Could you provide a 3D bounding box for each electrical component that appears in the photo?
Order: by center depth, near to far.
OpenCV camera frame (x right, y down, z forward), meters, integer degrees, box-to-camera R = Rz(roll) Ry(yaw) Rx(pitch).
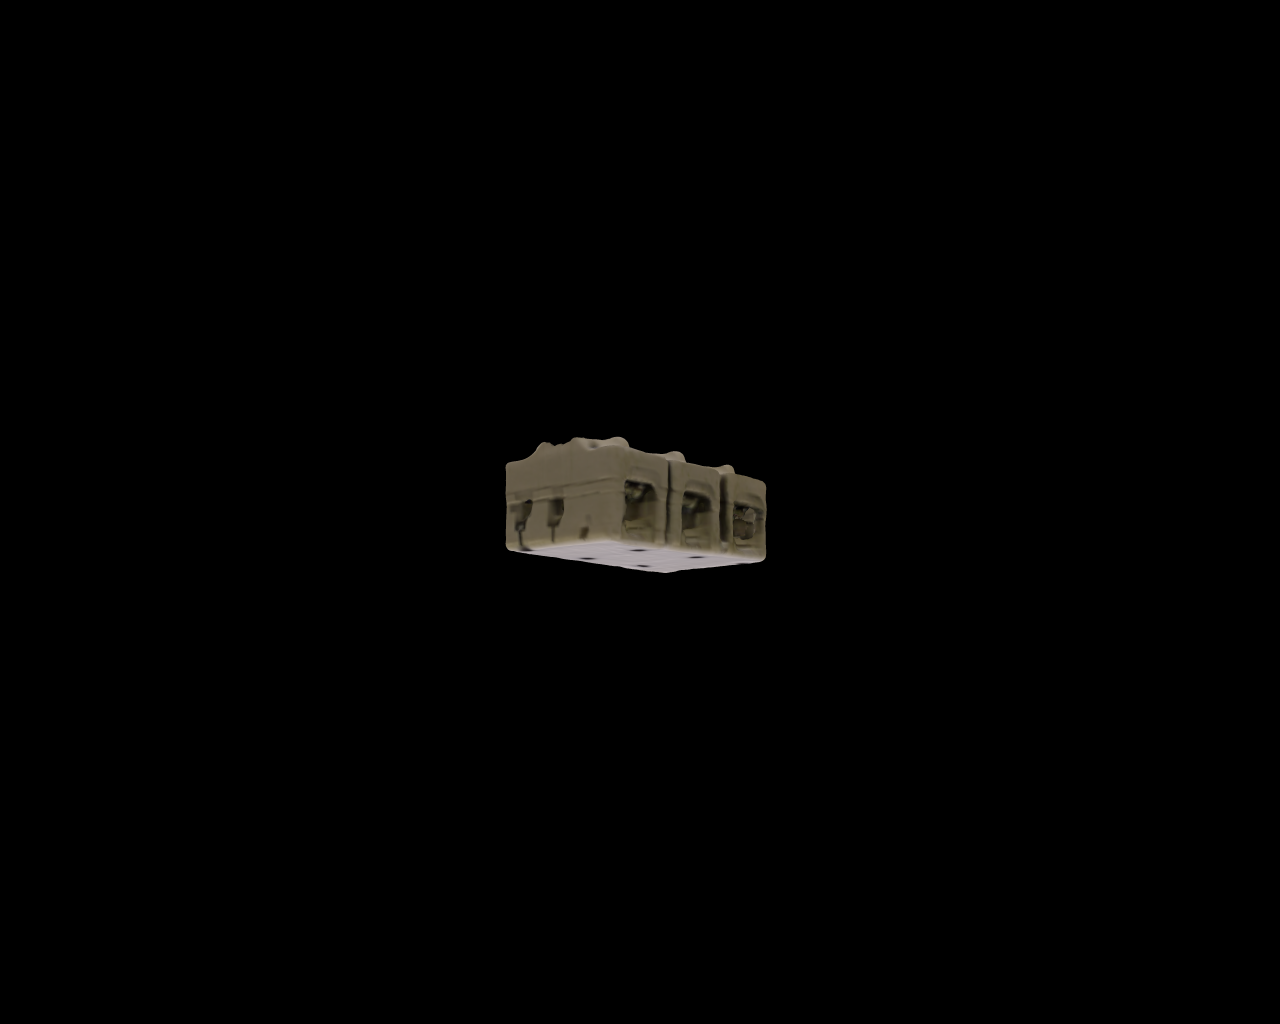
[{"bbox_3d":[0.001,-0.003,0.650,0.089,0.061,0.150,-7,-11,39],"label":"electrical component"}]
